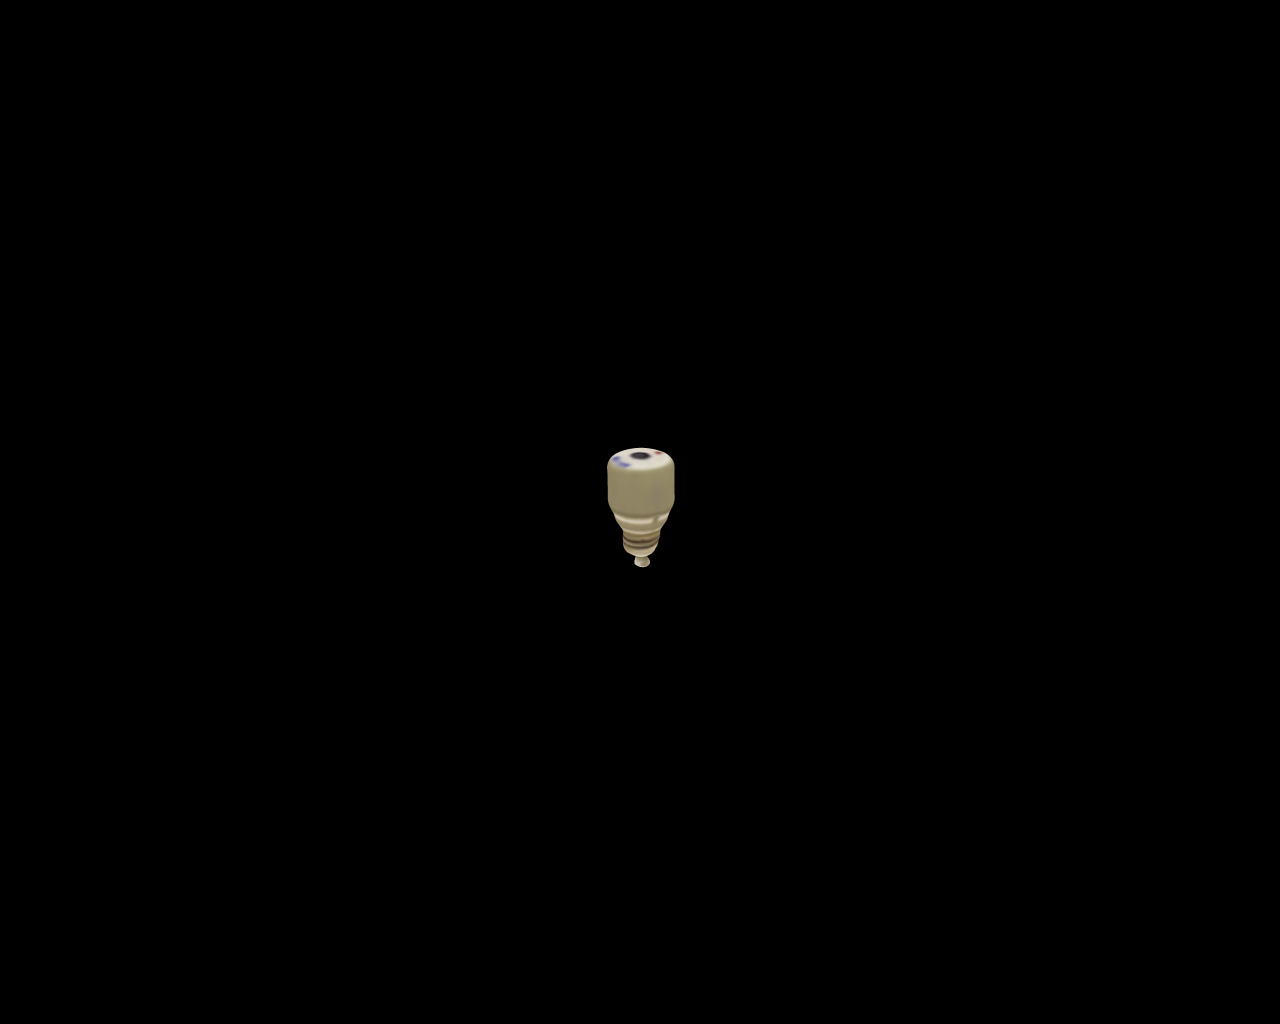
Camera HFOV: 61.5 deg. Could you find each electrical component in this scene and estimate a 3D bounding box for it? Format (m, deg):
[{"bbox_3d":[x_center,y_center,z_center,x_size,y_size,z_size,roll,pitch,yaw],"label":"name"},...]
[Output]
[{"bbox_3d":[0.001,-0.003,0.650,0.040,0.078,0.040,0,24,0],"label":"electrical component"}]
